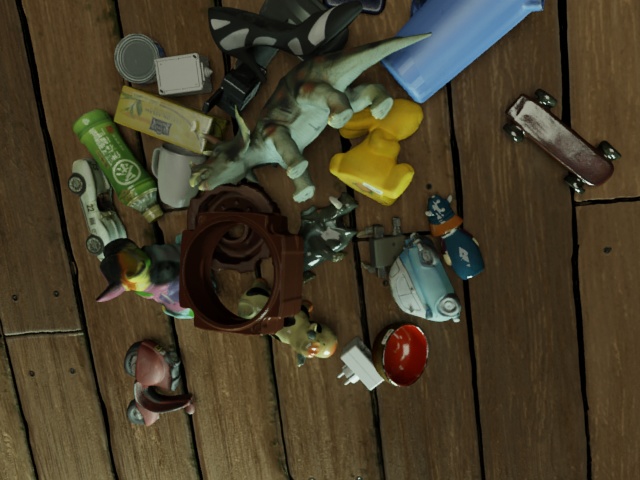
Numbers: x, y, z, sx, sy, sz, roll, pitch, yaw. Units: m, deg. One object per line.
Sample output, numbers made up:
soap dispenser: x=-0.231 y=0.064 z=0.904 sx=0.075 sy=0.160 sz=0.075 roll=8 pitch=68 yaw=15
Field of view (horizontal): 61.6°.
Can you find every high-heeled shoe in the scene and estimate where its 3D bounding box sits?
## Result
high-heeled shoe: x=-0.061 y=-0.339 z=0.813 sx=0.249 sy=0.086 sz=0.145 roll=-21 pitch=111 yaw=36

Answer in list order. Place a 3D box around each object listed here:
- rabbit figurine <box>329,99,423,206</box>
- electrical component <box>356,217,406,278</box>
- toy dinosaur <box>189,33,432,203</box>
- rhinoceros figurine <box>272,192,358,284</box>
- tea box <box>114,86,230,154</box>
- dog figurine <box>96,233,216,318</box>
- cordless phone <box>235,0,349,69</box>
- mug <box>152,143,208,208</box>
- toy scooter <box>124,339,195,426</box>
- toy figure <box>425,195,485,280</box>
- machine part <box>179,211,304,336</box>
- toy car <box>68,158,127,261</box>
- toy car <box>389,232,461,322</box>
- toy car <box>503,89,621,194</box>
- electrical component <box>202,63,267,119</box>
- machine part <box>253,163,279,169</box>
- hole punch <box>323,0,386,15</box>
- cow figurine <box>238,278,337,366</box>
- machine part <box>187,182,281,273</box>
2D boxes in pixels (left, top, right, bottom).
rabbit figurine: x=0.101 y=-0.164 z=0.907 sx=0.162 sy=0.122 sz=0.173 roll=30 pitch=89 yaw=12
electrical component: x=0.111 y=0.015 z=0.958 sx=0.078 sy=0.045 sz=0.102 roll=-15 pitch=101 yaw=-17
toy dinosaur: x=-0.026 y=-0.206 z=0.841 sx=0.405 sy=0.131 sz=0.192 roll=-43 pitch=68 yaw=11
rhinoceros figurine: x=-0.002 y=-0.003 z=0.961 sx=0.190 sy=0.073 sz=0.112 roll=-43 pitch=80 yaw=15
tea box: x=-0.258 y=-0.210 z=0.947 sx=0.170 sy=0.098 sz=0.068 roll=20 pitch=102 yaw=6
dog figurine: x=-0.288 y=0.076 z=0.941 sx=0.108 sy=0.219 sz=0.191 roll=-29 pitch=94 yaw=16
cordless phone: x=-0.056 y=-0.327 z=0.916 sx=0.146 sy=0.089 sz=0.184 roll=42 pitch=114 yaw=-1
mug: x=-0.264 y=-0.118 z=0.976 sx=0.110 sy=0.081 sz=0.107 roll=19 pitch=110 yaw=17
toy scooter: x=-0.310 y=0.284 z=1.053 sx=0.135 sy=0.075 sz=0.183 roll=6 pitch=104 yaw=9
toy figure: x=0.227 y=-0.006 z=0.927 sx=0.058 sy=0.064 sz=0.154 roll=-31 pitch=89 yaw=50
machine part: x=-0.134 y=0.053 z=0.895 sx=0.202 sy=0.087 sz=0.200 roll=3 pitch=91 yaw=21
toy car: x=-0.414 y=-0.054 z=1.010 sx=0.056 sy=0.073 sz=0.201 roll=-13 pitch=98 yaw=12
toy car: x=0.170 y=0.074 z=0.916 sx=0.103 sy=0.109 sz=0.161 roll=-26 pitch=105 yaw=10
toy car: x=0.391 y=-0.161 z=0.876 sx=0.202 sy=0.053 sz=0.089 roll=37 pitch=114 yaw=-3
electrical component: x=-0.145 y=-0.246 z=0.904 sx=0.048 sy=0.119 sz=0.075 roll=34 pitch=144 yaw=-5
machine part: x=-0.121 y=-0.156 z=0.967 sx=0.139 sy=0.039 sz=0.084 roll=-20 pitch=105 yaw=10
hole punch: x=0.059 y=-0.438 z=0.865 sx=0.142 sy=0.092 sz=0.115 roll=11 pitch=98 yaw=11
cow figurine: x=-0.058 y=0.149 z=0.963 sx=0.195 sy=0.127 sz=0.085 roll=27 pitch=106 yaw=6
machine part: x=-0.158 y=-0.025 z=0.985 sx=0.179 sy=0.056 sz=0.179 roll=2 pitch=101 yaw=10
